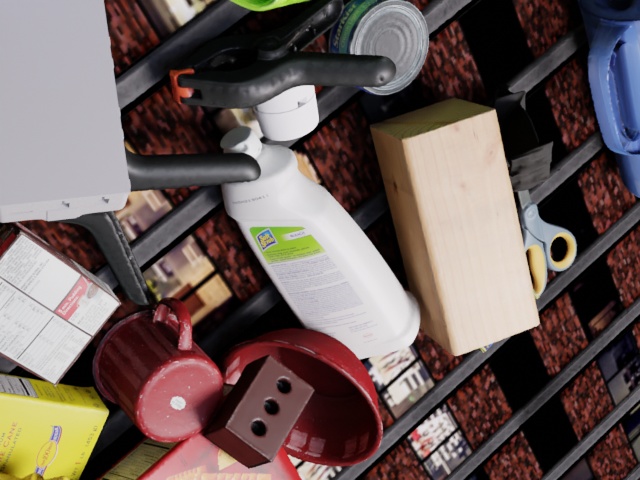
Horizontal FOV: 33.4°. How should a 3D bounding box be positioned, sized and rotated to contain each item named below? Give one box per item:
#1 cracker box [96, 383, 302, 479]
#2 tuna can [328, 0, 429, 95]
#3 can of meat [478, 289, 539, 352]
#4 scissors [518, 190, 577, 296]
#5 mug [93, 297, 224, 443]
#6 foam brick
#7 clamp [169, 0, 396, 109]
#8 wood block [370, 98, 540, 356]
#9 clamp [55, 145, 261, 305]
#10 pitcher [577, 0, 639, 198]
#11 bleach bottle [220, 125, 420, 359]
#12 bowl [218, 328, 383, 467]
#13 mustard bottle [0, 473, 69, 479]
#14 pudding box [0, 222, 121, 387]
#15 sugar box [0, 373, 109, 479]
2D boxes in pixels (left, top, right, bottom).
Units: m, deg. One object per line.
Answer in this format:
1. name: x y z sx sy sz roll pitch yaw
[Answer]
1. cracker box: -0.112 0.251 0.921 0.213 0.072 0.164 -39 110 -32
2. tuna can: 0.052 -0.169 0.922 0.086 0.034 0.086 -14 118 -28
3. can of meat: 0.161 0.056 1.085 0.084 0.058 0.102 -48 128 -3
4. scissors: 0.233 -0.030 1.120 0.096 0.016 0.202 -20 121 -27
5. mug: -0.130 0.106 0.895 0.093 0.082 0.117 6 107 -36
6. foam brick: -0.051 0.145 0.898 0.053 0.051 0.078 38 58 -11
7. clamp: -0.029 -0.136 0.835 0.171 0.120 0.039 -26 131 -17
8. wood block: 0.122 -0.013 0.968 0.090 0.091 0.206 -19 108 -11
9. clamp: -0.171 -0.033 0.820 0.209 0.036 0.165 21 118 -29
10. pitcher: 0.334 -0.151 1.063 0.149 0.145 0.243 -17 128 7
11. bleach bottle: -0.006 0.001 0.925 0.103 0.068 0.250 -15 129 22
12. bowl: -0.010 0.132 0.968 0.055 0.162 0.162 -57 138 -43
13. mustard bottle: -0.280 0.229 0.825 0.191 0.058 0.096 -24 136 2
14. pudding box: -0.225 0.050 0.834 0.090 0.039 0.113 -51 127 -4
15. sugar box: -0.267 0.153 0.847 0.175 0.048 0.093 15 105 -40
